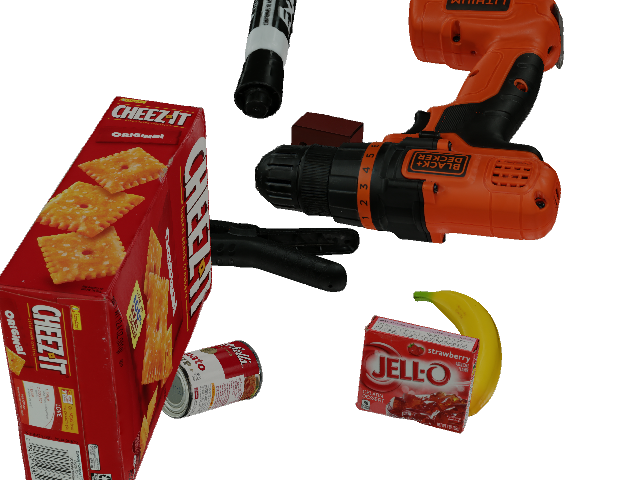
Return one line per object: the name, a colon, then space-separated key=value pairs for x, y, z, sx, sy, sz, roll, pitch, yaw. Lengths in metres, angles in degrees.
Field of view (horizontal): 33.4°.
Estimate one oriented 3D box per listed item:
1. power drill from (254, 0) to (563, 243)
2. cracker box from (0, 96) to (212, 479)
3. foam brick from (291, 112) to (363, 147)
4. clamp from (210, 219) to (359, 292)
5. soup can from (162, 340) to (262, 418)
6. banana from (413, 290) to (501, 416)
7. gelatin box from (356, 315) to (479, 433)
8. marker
power drill: x=0.068 y=-0.080 z=0.667 sx=0.185 sy=0.187 sz=0.057 roll=8 pitch=-37 yaw=20
cracker box: x=-0.125 y=0.031 z=0.678 sx=0.072 sy=0.164 sz=0.213 roll=8 pitch=36 yaw=6
foam brick: x=0.008 y=-0.118 z=1.298 sx=0.078 sy=0.053 sz=0.051 roll=13 pitch=31 yaw=19
clamp: x=-0.065 y=0.007 z=0.960 sx=0.210 sy=0.036 sz=0.164 roll=6 pitch=12 yaw=-2
soup can: x=-0.124 y=0.152 z=1.170 sx=0.102 sy=0.068 sz=0.069 roll=-9 pitch=6 yaw=-43
banana: x=0.155 y=0.108 z=1.118 sx=0.069 sy=0.037 sz=0.198 roll=-25 pitch=33 yaw=5
gelatin box: x=0.076 y=0.106 z=0.841 sx=0.089 sy=0.073 sz=0.030 roll=12 pitch=23 yaw=15
marker: x=-0.020 y=-0.095 z=0.449 sx=0.020 sy=0.121 sz=0.020 roll=3 pitch=-42 yaw=3
